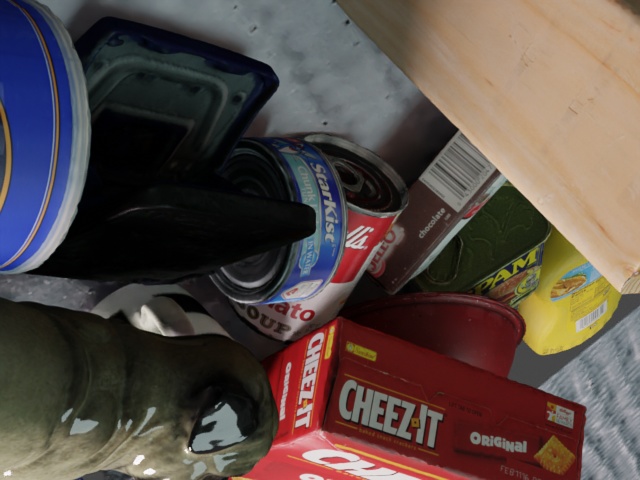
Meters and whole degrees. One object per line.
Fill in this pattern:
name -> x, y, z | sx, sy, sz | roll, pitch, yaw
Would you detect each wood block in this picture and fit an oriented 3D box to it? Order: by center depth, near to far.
wood block -> 0.112, -0.079, 0.479 | 0.090, 0.206, 0.090 | 0, 132, -46

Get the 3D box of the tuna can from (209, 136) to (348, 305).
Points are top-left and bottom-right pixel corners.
tuna can -> -0.027, -0.010, 0.542 | 0.033, 0.086, 0.086 | -3, 134, -42

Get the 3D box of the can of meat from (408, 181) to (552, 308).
can of meat -> 0.108, 0.019, 0.746 | 0.102, 0.057, 0.084 | -31, 151, -10

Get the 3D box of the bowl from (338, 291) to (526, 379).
bowl -> 0.064, 0.094, 0.730 | 0.162, 0.055, 0.162 | -3, 151, -2

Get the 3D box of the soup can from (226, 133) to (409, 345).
soup can -> -0.004, 0.001, 0.596 | 0.068, 0.068, 0.102 | -4, 135, -43

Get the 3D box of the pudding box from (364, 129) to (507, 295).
pudding box -> 0.076, -0.025, 0.645 | 0.114, 0.039, 0.090 | -49, 173, 19

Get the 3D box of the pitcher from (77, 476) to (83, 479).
pitcher -> -0.227, 0.226, 0.592 | 0.242, 0.145, 0.149 | -19, 147, -24

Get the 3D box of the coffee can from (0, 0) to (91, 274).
coffee can -> -0.163, -0.038, 0.351 | 0.140, 0.103, 0.103 | -1, 132, -45

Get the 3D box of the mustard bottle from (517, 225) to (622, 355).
mustard bottle -> 0.197, 0.013, 0.825 | 0.096, 0.058, 0.191 | -32, 148, -11

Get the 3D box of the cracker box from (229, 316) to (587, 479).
cracker box -> 0.025, 0.127, 0.640 | 0.164, 0.072, 0.214 | 21, 153, -21
